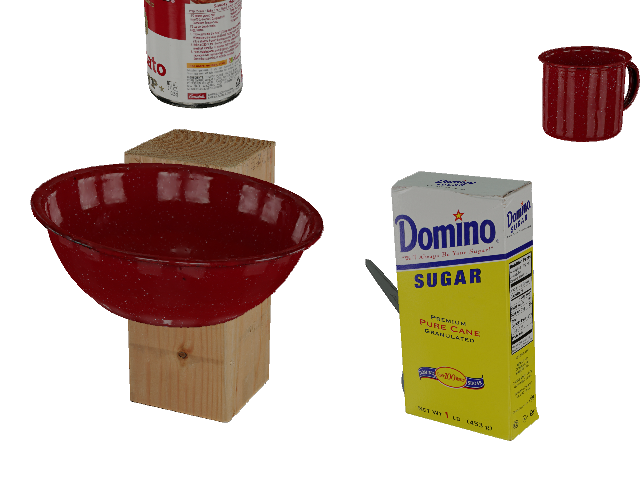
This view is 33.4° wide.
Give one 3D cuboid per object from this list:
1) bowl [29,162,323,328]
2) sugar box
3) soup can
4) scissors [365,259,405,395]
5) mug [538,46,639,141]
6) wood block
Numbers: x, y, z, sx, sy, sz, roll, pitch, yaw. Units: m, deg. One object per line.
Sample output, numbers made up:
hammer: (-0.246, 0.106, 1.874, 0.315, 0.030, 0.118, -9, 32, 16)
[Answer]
bowl: (-0.081, 0.006, 0.601, 0.162, 0.055, 0.162, 7, 20, -3)
sugar box: (0.101, 0.044, 0.745, 0.094, 0.176, 0.048, 8, 23, 39)
soup can: (-0.085, -0.149, 0.721, 0.068, 0.102, 0.068, 2, 35, -2)
scissors: (0.079, 0.091, 0.994, 0.096, 0.016, 0.202, -30, 50, -29)
mug: (0.283, -0.154, 1.111, 0.117, 0.081, 0.093, -14, 25, -24)
wood block: (-0.094, 0.025, 0.843, 0.091, 0.206, 0.090, 9, 21, 18)
